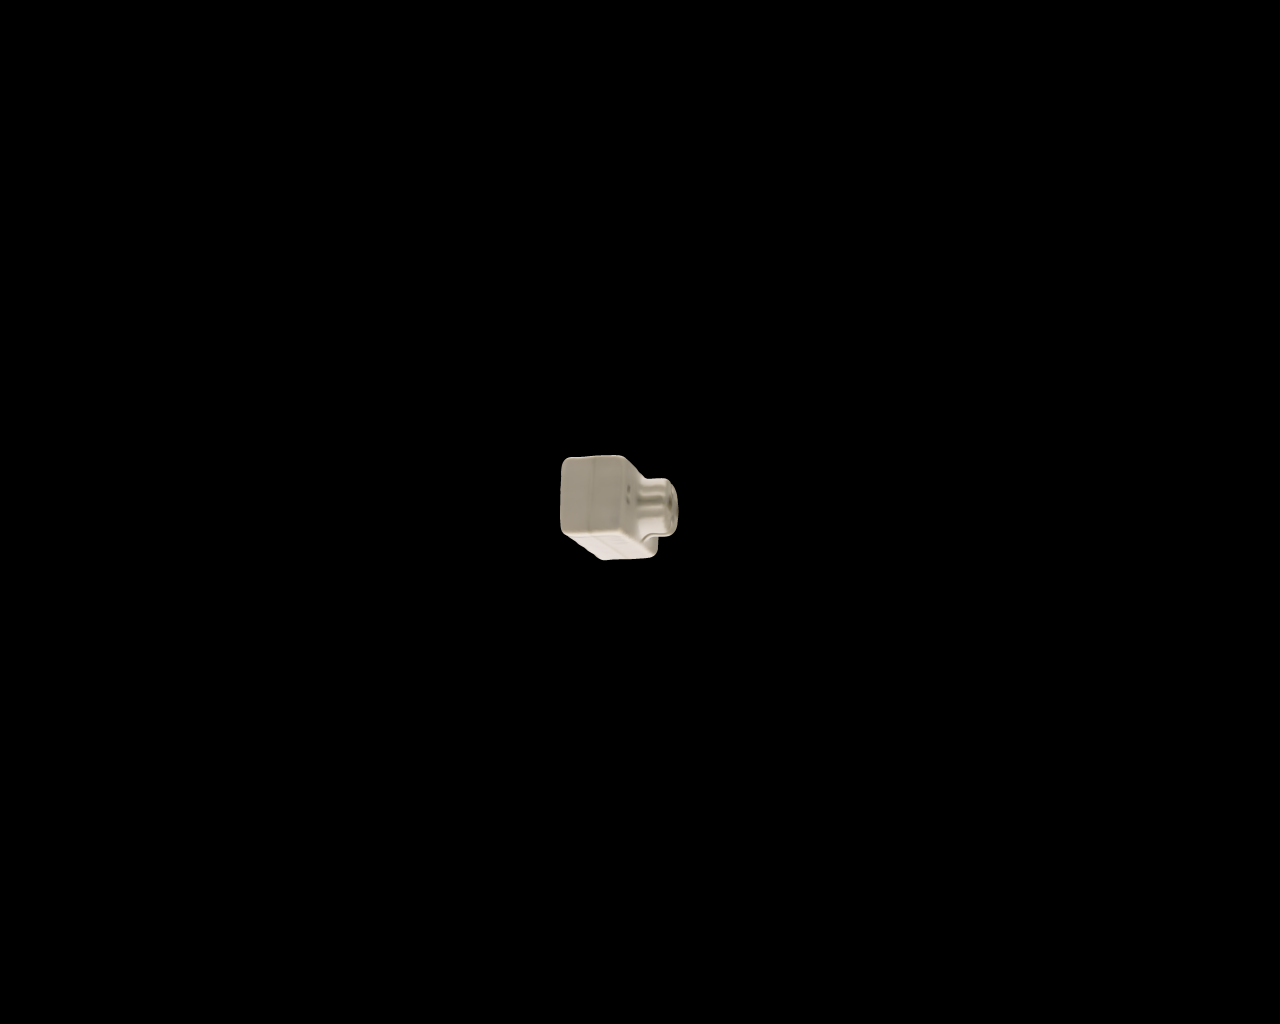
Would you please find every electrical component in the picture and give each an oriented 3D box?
[{"bbox_3d":[0.001,-0.003,0.650,0.076,0.047,0.083,-4,-14,15],"label":"electrical component"}]
